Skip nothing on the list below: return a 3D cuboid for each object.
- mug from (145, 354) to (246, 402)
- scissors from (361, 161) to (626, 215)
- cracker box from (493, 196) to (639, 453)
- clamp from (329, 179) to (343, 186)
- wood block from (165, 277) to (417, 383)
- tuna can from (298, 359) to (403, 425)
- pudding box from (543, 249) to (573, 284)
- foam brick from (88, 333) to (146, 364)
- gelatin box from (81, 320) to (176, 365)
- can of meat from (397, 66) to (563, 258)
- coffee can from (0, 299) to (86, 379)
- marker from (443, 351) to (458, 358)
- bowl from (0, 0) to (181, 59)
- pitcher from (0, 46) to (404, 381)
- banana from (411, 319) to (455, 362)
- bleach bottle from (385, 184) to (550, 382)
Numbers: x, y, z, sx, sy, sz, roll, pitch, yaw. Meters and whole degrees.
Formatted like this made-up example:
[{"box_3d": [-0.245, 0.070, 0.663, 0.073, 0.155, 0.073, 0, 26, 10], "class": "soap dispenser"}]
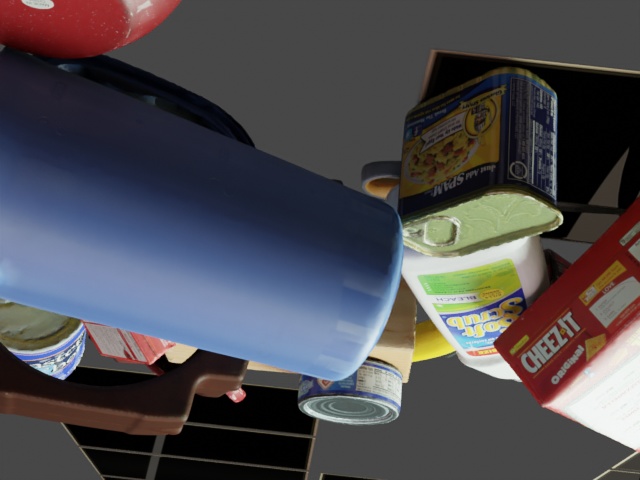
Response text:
[{"box_3d": [-0.108, 0.105, 1.004, 0.117, 0.093, 0.081, 46, 173, 19], "class": "mug"}, {"box_3d": [0.122, -0.021, 0.765, 0.201, 0.016, 0.096, 11, 157, -11], "class": "scissors"}, {"box_3d": [0.246, 0.066, 0.763, 0.164, 0.072, 0.213, -47, 138, 14], "class": "cracker box"}, {"box_3d": [-0.005, 0.001, 0.809, 0.120, 0.039, 0.172, 36, 152, -31], "class": "clamp"}, {"box_3d": [-0.025, 0.057, 0.890, 0.206, 0.090, 0.091, 5, 156, 3], "class": "wood block"}, {"box_3d": [0.025, 0.125, 0.876, 0.086, 0.033, 0.086, 5, 156, 2], "class": "tuna can"}, {"box_3d": [0.166, 0.049, 0.886, 0.114, 0.039, 0.089, -15, 148, 39], "class": "pudding box"}, {"box_3d": [-0.184, 0.085, 1.041, 0.051, 0.053, 0.078, 1, 157, 12], "class": "foam brick"}, {"box_3d": [-0.158, 0.056, 0.832, 0.089, 0.030, 0.073, 0, 122, 53], "class": "gelatin box"}, {"box_3d": [0.092, -0.044, 0.632, 0.057, 0.084, 0.102, 23, 151, -36], "class": "can of meat"}, {"box_3d": [-0.261, 0.070, 0.962, 0.102, 0.103, 0.140, 11, 156, -10], "class": "coffee can"}, {"box_3d": [0.151, 0.091, 1.012, 0.020, 0.020, 0.121, 17, 154, -24], "class": "marker"}, {"box_3d": [-0.132, -0.135, 0.516, 0.162, 0.055, 0.162, 5, 157, 2], "class": "bowl"}, {"box_3d": [-0.081, -0.014, 0.598, 0.242, 0.149, 0.145, 19, -178, -13], "class": "pitcher"}, {"box_3d": [0.074, 0.095, 1.017, 0.198, 0.037, 0.069, -9, 155, 30], "class": "banana"}, {"box_3d": [0.129, 0.041, 0.779, 0.103, 0.068, 0.250, -10, 146, 20], "class": "bleach bottle"}]
